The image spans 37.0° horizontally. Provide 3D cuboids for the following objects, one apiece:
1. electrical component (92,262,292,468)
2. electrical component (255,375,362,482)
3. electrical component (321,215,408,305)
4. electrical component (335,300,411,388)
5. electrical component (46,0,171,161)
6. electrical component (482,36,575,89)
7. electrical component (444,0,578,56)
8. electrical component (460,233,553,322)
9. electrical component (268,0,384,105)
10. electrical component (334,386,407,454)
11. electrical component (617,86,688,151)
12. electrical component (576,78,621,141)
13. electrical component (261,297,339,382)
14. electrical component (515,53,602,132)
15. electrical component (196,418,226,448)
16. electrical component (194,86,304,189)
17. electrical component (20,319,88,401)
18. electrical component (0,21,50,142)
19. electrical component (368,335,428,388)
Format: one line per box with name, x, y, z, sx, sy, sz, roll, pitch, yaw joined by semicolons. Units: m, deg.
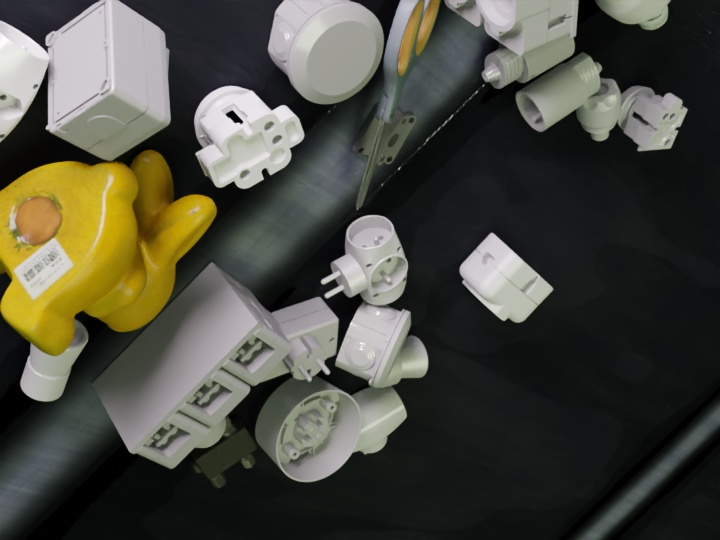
electrical component;-0.141;0.083;0.916;0.150;0.089;0.062;-45;140;3
electrical component;-0.052;0.154;1.064;0.099;0.064;0.099;-31;138;-32
electrical component;0.000;0.000;0.990;0.079;0.044;0.077;-29;138;-15
electrical component;0.014;0.069;1.033;0.080;0.051;0.080;24;90;-84
electrical component;-0.165;-0.130;0.714;0.062;0.096;0.061;-26;148;28
electrical component;0.142;-0.187;0.940;0.081;0.043;0.043;-31;139;-13
electrical component;0.108;-0.266;0.795;0.060;0.105;0.186;-26;137;-20
electrical component;0.149;0.012;1.112;0.059;0.053;0.095;-47;139;6
electrical component;-0.027;-0.171;0.814;0.080;0.051;0.080;-22;135;-23
electrical component;0.008;0.168;1.145;0.077;0.043;0.079;-29;138;-15
electrical component;0.288;-0.153;1.076;0.048;0.055;0.066;-8;129;-34
electrical component;0.231;-0.153;1.042;0.043;0.043;0.062;-32;140;-12
electrical component;-0.055;0.075;0.988;0.083;0.075;0.047;-18;134;-26
electrical component;0.189;-0.167;0.995;0.081;0.043;0.043;-34;139;-10
electrical component;-0.155;0.134;0.985;0.045;0.045;0.055;-42;140;0
electrical component;-0.091;-0.104;0.817;0.078;0.057;0.058;-32;139;-12
electrical component;-0.248;0.073;0.861;0.044;0.044;0.065;0;129;-38
electrical component;-0.252;-0.123;0.683;0.079;0.043;0.077;26;106;-47
electrical component;0.035;0.094;1.101;0.055;0.045;0.045;-12;131;-31
